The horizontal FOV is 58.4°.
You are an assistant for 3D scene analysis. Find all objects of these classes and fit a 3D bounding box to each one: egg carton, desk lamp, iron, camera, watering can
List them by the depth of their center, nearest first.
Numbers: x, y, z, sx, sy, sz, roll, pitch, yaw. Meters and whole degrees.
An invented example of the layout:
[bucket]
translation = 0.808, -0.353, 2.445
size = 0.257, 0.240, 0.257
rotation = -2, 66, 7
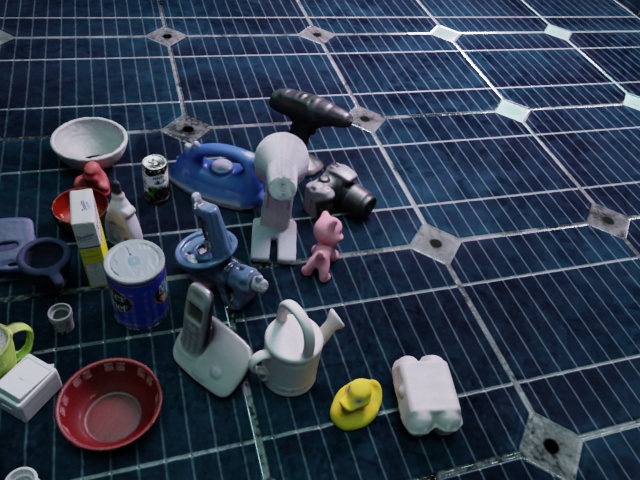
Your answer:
[watering can]
translation = -0.040, 0.171, 0.978
size = 0.100, 0.194, 0.173
rotation = 31, 49, 19
[egg carton]
translation = 0.185, 0.273, 1.011
size = 0.107, 0.069, 0.150
rotation = 0, 46, -11
[desk lamp]
translation = -0.084, -0.092, 1.210
size = 0.118, 0.213, 0.203
rotation = 3, 46, -7
[iron]
translation = -0.230, -0.167, 1.305
size = 0.258, 0.141, 0.118
rotation = 13, 45, 2
[camera]
translation = 0.054, -0.107, 1.330
size = 0.136, 0.101, 0.143
rotation = 35, 50, 22

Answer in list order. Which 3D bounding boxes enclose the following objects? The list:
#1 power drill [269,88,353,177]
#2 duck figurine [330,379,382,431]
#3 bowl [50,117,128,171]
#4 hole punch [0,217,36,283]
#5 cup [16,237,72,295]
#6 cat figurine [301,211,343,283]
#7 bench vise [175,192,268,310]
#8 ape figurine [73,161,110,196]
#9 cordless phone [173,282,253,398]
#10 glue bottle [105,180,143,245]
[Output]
[power drill]
translation = -0.027, -0.263, 1.390
size = 0.229, 0.208, 0.076
rotation = 32, 49, 20
[duck figurine]
translation = 0.067, 0.268, 0.981
size = 0.105, 0.086, 0.077
rotation = -30, 58, -33
[bowl]
translation = -0.532, -0.211, 1.337
size = 0.167, 0.075, 0.167
rotation = 6, 46, -5
[hole punch]
translation = -0.592, 0.019, 1.092
size = 0.109, 0.091, 0.101
rotation = -10, 49, -20
[cup]
translation = -0.498, 0.065, 1.063
size = 0.092, 0.095, 0.117
rotation = -26, 56, -31
[cat figurine]
translation = 0.011, 0.004, 1.203
size = 0.067, 0.118, 0.128
rotation = 16, 46, 5
[bench vise]
translation = -0.181, 0.015, 1.084
size = 0.207, 0.220, 0.121
rotation = 17, 46, 6
[ape figurine]
translation = -0.497, -0.133, 1.256
size = 0.077, 0.092, 0.076
rotation = 24, 47, 13
[cordless phone]
translation = -0.178, 0.165, 0.964
size = 0.147, 0.185, 0.094
rotation = 31, 49, 19
[glue bottle]
translation = -0.395, -0.050, 1.139
size = 0.078, 0.173, 0.037
rotation = 24, 47, 13
